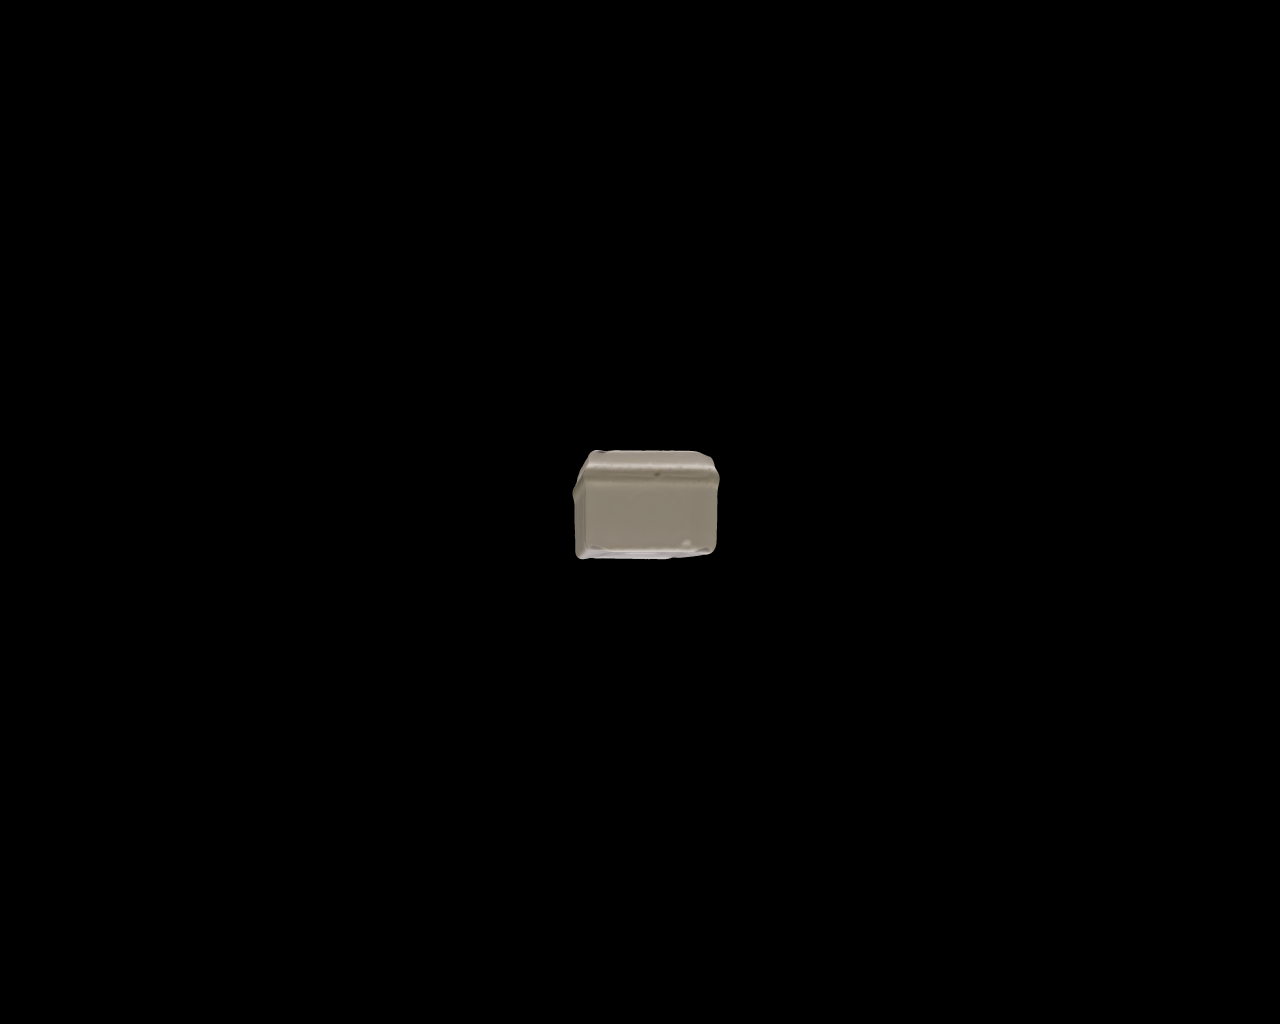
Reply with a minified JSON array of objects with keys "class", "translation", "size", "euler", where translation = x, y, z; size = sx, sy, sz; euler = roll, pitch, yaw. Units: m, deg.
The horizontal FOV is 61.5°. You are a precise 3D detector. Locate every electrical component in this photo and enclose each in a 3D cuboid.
[{"class":"electrical component","translation":[0.001,-0.003,0.650],"size":[0.078,0.057,0.113],"euler":[1,-4,-7]}]
